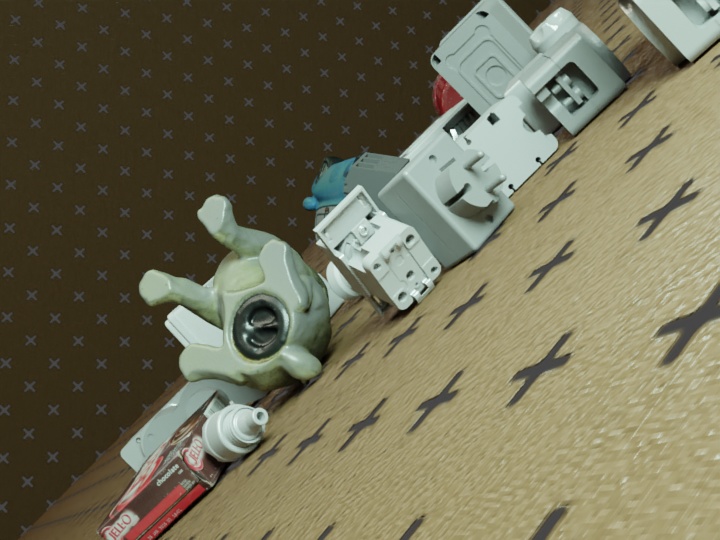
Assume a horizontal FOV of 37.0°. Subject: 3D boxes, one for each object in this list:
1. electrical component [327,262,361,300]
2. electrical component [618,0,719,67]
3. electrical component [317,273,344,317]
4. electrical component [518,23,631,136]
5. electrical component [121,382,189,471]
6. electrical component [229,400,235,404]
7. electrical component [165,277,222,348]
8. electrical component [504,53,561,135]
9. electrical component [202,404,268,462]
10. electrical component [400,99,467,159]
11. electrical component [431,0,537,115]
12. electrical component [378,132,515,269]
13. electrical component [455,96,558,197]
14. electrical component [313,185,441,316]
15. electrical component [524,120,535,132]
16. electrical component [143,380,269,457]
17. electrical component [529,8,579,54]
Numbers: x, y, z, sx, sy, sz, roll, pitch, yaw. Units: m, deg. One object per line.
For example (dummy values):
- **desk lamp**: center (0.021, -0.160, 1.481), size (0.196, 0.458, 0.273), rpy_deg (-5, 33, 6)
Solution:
- **electrical component**: center (0.000, 0.000, 0.933), size (0.046, 0.040, 0.040), rpy_deg (-32, 12, 43)
- **electrical component**: center (0.179, -0.191, 0.655), size (0.060, 0.105, 0.186), rpy_deg (-43, 5, 23)
- **electrical component**: center (-0.070, 0.033, 1.010), size (0.047, 0.075, 0.083), rpy_deg (-41, 6, 39)
- **electrical component**: center (0.148, -0.133, 0.744), size (0.056, 0.050, 0.089), rpy_deg (-44, 5, 13)
- **electrical component**: center (-0.172, 0.152, 0.998), size (0.089, 0.050, 0.055), rpy_deg (-45, 4, 1)
- **electrical component**: center (-0.122, 0.130, 0.864), size (0.061, 0.035, 0.035), rpy_deg (-43, 4, -9)
- **electrical component**: center (-0.131, 0.064, 1.073), size (0.056, 0.108, 0.108), rpy_deg (-42, 5, 5)
- **electrical component**: center (0.157, -0.151, 0.843), size (0.076, 0.047, 0.083), rpy_deg (-43, 5, 19)
- **electrical component**: center (-0.080, 0.105, 0.714), size (0.061, 0.035, 0.035), rpy_deg (-35, 10, 50)
- **electrical component**: center (0.089, -0.130, 1.198), size (0.109, 0.056, 0.109), rpy_deg (-45, 5, -7)
- **electrical component**: center (0.132, -0.188, 0.998), size (0.078, 0.113, 0.057), rpy_deg (-41, 8, 33)
- **electrical component**: center (0.062, -0.049, 0.656), size (0.047, 0.065, 0.077), rpy_deg (-47, 5, -31)
- **electrical component**: center (0.085, -0.072, 0.751), size (0.089, 0.050, 0.056), rpy_deg (-45, 5, -2)
- **electrical component**: center (0.014, -0.008, 0.678), size (0.042, 0.081, 0.064), rpy_deg (-47, 33, -13)
- **electrical component**: center (0.114, -0.105, 0.874), size (0.046, 0.040, 0.040), rpy_deg (-49, 4, 1)
- **electrical component**: center (-0.128, 0.117, 0.917), size (0.138, 0.052, 0.073), rpy_deg (-44, 5, 1)
- **electrical component**: center (0.177, -0.187, 0.910), size (0.043, 0.062, 0.043), rpy_deg (-44, 5, 4)
